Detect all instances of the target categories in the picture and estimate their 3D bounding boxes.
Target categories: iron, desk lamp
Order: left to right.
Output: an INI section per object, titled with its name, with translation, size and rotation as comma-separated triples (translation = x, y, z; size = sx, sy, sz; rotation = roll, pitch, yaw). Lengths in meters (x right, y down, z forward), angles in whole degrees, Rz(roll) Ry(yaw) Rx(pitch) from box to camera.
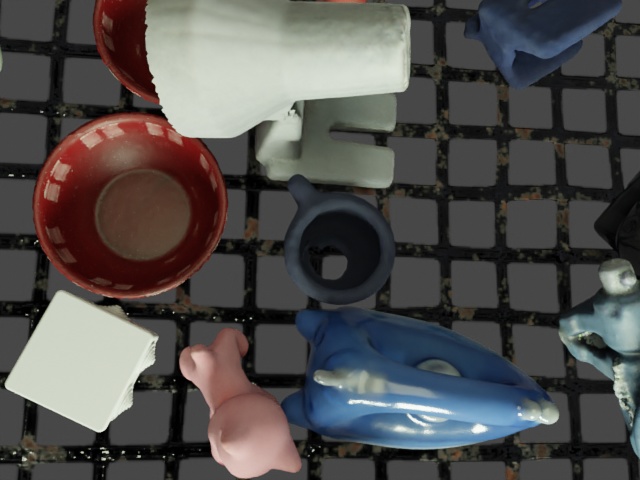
[desk lamp]
translation = -0.018, -0.124, 0.458
size = 0.203, 0.213, 0.118
rotation = 4, 81, -5
[iron]
translation = 0.101, 0.125, 0.473
size = 0.258, 0.141, 0.119
rotation = 10, 81, -5

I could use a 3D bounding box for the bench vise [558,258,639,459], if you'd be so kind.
[bench vise]
translation = 0.287, 0.119, 0.454
size = 0.121, 0.219, 0.207
rotation = -43, 88, -10

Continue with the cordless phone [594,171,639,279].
[cordless phone]
translation = 0.349, -0.033, 0.500
size = 0.094, 0.185, 0.148
rotation = 40, 80, 1

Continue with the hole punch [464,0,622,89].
[hole punch]
translation = 0.214, -0.220, 0.560
size = 0.109, 0.091, 0.101
rotation = -34, 87, -10

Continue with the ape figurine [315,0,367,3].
[ape figurine]
translation = 0.021, -0.206, 0.536
size = 0.076, 0.092, 0.078
rotation = -21, 84, -8

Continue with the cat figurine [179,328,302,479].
[cat figurine]
translation = -0.069, 0.136, 0.465
size = 0.067, 0.117, 0.128
rotation = -30, 86, -9

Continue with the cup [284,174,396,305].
[cup]
translation = 0.005, 0.002, 0.503
size = 0.092, 0.095, 0.118
rotation = -33, 86, -9
